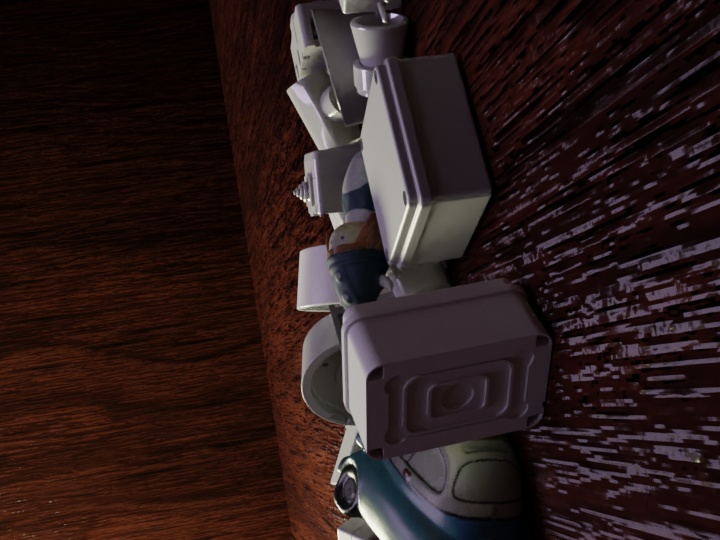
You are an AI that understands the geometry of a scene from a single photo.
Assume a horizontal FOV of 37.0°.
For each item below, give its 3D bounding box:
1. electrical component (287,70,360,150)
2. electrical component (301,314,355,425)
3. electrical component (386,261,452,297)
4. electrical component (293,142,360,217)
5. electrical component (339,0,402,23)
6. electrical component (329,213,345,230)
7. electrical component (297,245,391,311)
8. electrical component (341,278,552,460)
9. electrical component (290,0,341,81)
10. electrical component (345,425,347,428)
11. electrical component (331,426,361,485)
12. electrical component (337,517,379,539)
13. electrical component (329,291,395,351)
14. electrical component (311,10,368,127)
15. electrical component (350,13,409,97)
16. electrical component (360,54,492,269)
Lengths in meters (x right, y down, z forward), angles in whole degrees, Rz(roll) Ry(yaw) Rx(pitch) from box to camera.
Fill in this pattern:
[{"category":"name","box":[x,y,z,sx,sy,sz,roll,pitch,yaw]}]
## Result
[{"category":"electrical component","box":[-0.025,-0.160,1.055,0.079,0.044,0.077,-28,92,51]},{"category":"electrical component","box":[-0.001,0.082,0.972,0.060,0.108,0.108,-101,8,-51]},{"category":"electrical component","box":[0.049,0.020,0.803,0.048,0.048,0.062,102,149,-64]},{"category":"electrical component","box":[-0.008,-0.078,0.891,0.062,0.096,0.061,-162,66,-79]},{"category":"electrical component","box":[0.011,-0.218,0.802,0.065,0.047,0.076,95,163,-54]},{"category":"electrical component","box":[-0.001,-0.069,1.003,0.065,0.047,0.076,-110,15,-50]},{"category":"electrical component","box":[0.000,0.000,0.894,0.108,0.108,0.060,144,123,-79]},{"category":"electrical component","box":[0.048,0.056,0.632,0.057,0.113,0.078,-115,19,-50]},{"category":"electrical component","box":[-0.040,-0.229,1.079,0.089,0.050,0.055,110,149,-71]},{"category":"electrical component","box":[0.009,0.168,1.147,0.040,0.046,0.040,172,90,-80]},{"category":"electrical component","box":[0.011,0.172,1.046,0.099,0.048,0.099,128,159,-77]},{"category":"electrical component","box":[0.034,0.258,1.029,0.076,0.083,0.047,14,119,38]},{"category":"electrical component","box":[0.031,0.116,0.862,0.186,0.060,0.105,77,177,-49]},{"category":"electrical component","box":[-0.007,-0.170,0.898,0.099,0.064,0.099,172,90,-80]},{"category":"electrical component","box":[0.016,-0.165,0.827,0.045,0.045,0.055,-116,19,-60]},{"category":"electrical component","box":[0.042,-0.072,0.726,0.108,0.056,0.108,105,155,-66]}]
